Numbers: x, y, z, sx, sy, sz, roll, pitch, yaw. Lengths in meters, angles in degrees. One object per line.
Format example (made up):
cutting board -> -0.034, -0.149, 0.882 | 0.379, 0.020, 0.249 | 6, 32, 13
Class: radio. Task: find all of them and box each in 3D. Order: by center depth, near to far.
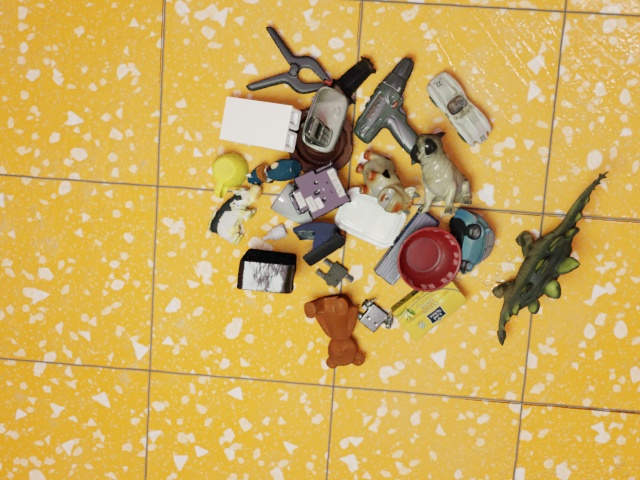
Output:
radio -> -0.124, 0.073, 1.305 | 0.131, 0.229, 0.073 | 7, 96, -3

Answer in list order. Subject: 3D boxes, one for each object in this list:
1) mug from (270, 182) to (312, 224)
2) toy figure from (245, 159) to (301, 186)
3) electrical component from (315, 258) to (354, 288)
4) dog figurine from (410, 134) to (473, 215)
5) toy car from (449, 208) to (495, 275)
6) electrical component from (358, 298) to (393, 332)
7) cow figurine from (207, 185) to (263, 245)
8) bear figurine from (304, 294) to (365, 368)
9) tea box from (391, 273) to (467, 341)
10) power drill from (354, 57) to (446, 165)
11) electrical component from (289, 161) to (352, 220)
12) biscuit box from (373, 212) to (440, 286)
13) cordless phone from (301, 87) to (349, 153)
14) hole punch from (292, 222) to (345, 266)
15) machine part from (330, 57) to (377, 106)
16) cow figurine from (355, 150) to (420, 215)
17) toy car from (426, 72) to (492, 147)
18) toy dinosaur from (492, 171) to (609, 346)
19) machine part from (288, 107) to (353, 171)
mug -> -0.054, -0.093, 1.366 | 0.107, 0.081, 0.109 | 38, 85, -10
toy figure -> -0.119, -0.168, 1.353 | 0.155, 0.058, 0.064 | -5, 123, 34
electrical component -> 0.039, 0.092, 1.401 | 0.094, 0.021, 0.063 | 35, 96, -2
dog figurine -> 0.298, -0.173, 1.294 | 0.121, 0.172, 0.190 | 1, 111, 32
toy car -> 0.384, 0.004, 1.340 | 0.103, 0.109, 0.161 | -1, 104, -15
electrical component -> 0.141, 0.196, 1.394 | 0.078, 0.045, 0.102 | -45, 92, 4
cow figurine -> -0.216, -0.078, 1.377 | 0.098, 0.068, 0.167 | 28, 95, 6
bear figurine -> 0.041, 0.239, 1.365 | 0.120, 0.132, 0.195 | -6, 90, 19
tea box -> 0.277, 0.165, 1.374 | 0.169, 0.068, 0.098 | -40, 92, 4
power drill -> 0.212, -0.304, 1.329 | 0.207, 0.086, 0.232 | 42, 97, -5
electrical component -> -0.006, -0.114, 1.302 | 0.134, 0.058, 0.115 | -24, 89, 0
biscuit box -> 0.220, 0.016, 1.367 | 0.063, 0.059, 0.202 | 37, 96, -2
cordless phone -> 0.001, -0.285, 1.233 | 0.089, 0.184, 0.146 | 21, 95, 7
hole punch -> -0.003, -0.004, 1.345 | 0.116, 0.142, 0.092 | -29, 73, 0
machine part -> 0.080, -0.392, 1.340 | 0.084, 0.039, 0.139 | 41, 92, -20
cow figurine -> 0.162, -0.131, 1.299 | 0.127, 0.195, 0.085 | 12, 126, -15
toy car -> 0.345, -0.322, 1.332 | 0.073, 0.056, 0.201 | -39, 92, 5
toy dinosaur -> 0.541, 0.049, 1.288 | 0.105, 0.198, 0.471 | 23, 98, -3
machine part -> 0.002, -0.251, 1.355 | 0.179, 0.056, 0.179 | 0, 94, 4
